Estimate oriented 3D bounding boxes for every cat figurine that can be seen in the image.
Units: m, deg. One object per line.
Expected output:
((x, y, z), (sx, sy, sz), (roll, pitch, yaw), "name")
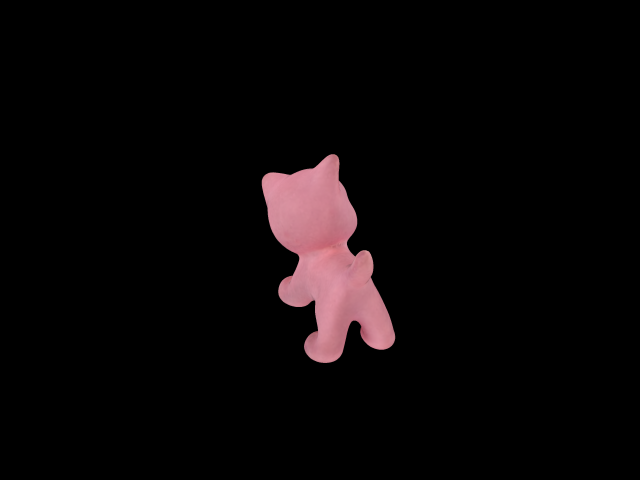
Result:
((0.004, 0.001, 0.400), (0.067, 0.118, 0.127), (-14, 36, -20), "cat figurine")
